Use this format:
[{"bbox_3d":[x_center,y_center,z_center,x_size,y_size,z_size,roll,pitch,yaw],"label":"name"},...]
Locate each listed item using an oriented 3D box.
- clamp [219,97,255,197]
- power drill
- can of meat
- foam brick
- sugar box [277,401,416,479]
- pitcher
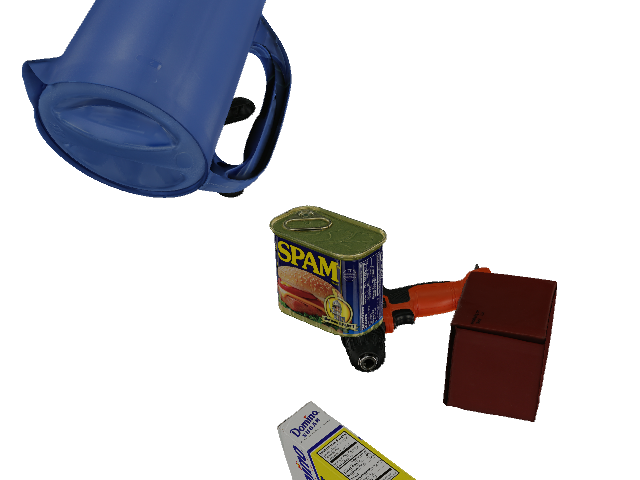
[{"bbox_3d":[-0.143,-0.107,1.019,0.171,0.120,0.039,17,-45,-1],"label":"clamp"},{"bbox_3d":[0.112,0.085,1.206,0.187,0.057,0.184,-3,27,-3],"label":"power drill"},{"bbox_3d":[0.007,0.027,0.914,0.102,0.084,0.057,21,35,37],"label":"can of meat"},{"bbox_3d":[0.103,0.057,0.606,0.053,0.051,0.078,8,23,15],"label":"foam brick"},{"bbox_3d":[0.041,0.209,0.844,0.048,0.093,0.176,-36,41,-27],"label":"sugar box"},{"bbox_3d":[-0.102,-0.158,0.816,0.145,0.242,0.149,5,-32,24],"label":"pitcher"}]
